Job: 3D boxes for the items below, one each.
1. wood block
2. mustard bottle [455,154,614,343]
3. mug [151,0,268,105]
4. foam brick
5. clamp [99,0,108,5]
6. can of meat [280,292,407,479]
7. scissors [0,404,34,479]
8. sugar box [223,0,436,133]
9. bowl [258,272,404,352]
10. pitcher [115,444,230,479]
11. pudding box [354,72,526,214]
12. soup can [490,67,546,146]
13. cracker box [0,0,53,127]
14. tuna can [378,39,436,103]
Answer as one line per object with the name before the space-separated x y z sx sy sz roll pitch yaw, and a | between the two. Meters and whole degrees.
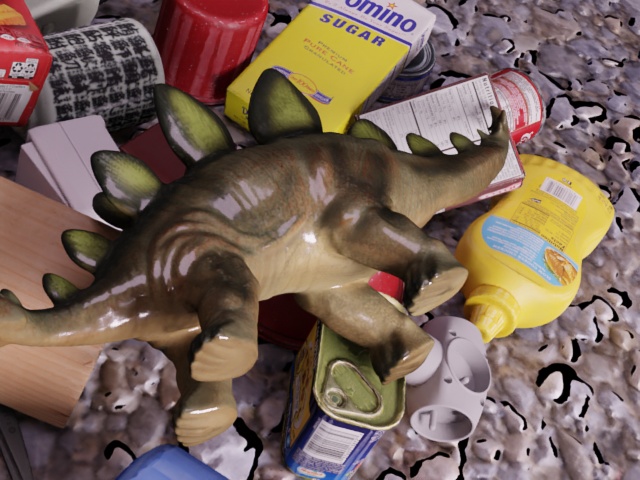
wood block | -0.218 0.015 0.614 0.206 0.091 0.090 25 43 -9
mustard bottle | 0.157 0.013 0.827 0.096 0.058 0.191 33 46 7
mug | -0.087 -0.178 0.867 0.093 0.082 0.117 24 47 -3
foam brick | -0.107 -0.050 0.771 0.051 0.053 0.078 39 46 11
clamp | -0.124 -0.234 0.858 0.120 0.172 0.039 -31 93 -28
can of meat | 0.013 0.094 0.679 0.057 0.084 0.102 17 47 -10
scissors | -0.223 0.071 0.643 0.096 0.016 0.202 4 50 -22
sugar box | 0.010 -0.145 0.876 0.093 0.048 0.176 34 65 8
bowl | -0.005 0.001 0.770 0.162 0.055 0.162 12 49 -14
pitcher | -0.017 0.213 0.530 0.243 0.149 0.144 33 58 10
pudding box | 0.093 -0.070 0.832 0.113 0.039 0.090 -17 77 3
soup can | 0.134 -0.102 0.908 0.102 0.069 0.068 -24 64 -36
cracker box | -0.288 -0.172 0.688 0.163 0.072 0.214 -3 50 -42
tuna can | 0.059 -0.164 0.951 0.086 0.034 0.086 12 48 -14
